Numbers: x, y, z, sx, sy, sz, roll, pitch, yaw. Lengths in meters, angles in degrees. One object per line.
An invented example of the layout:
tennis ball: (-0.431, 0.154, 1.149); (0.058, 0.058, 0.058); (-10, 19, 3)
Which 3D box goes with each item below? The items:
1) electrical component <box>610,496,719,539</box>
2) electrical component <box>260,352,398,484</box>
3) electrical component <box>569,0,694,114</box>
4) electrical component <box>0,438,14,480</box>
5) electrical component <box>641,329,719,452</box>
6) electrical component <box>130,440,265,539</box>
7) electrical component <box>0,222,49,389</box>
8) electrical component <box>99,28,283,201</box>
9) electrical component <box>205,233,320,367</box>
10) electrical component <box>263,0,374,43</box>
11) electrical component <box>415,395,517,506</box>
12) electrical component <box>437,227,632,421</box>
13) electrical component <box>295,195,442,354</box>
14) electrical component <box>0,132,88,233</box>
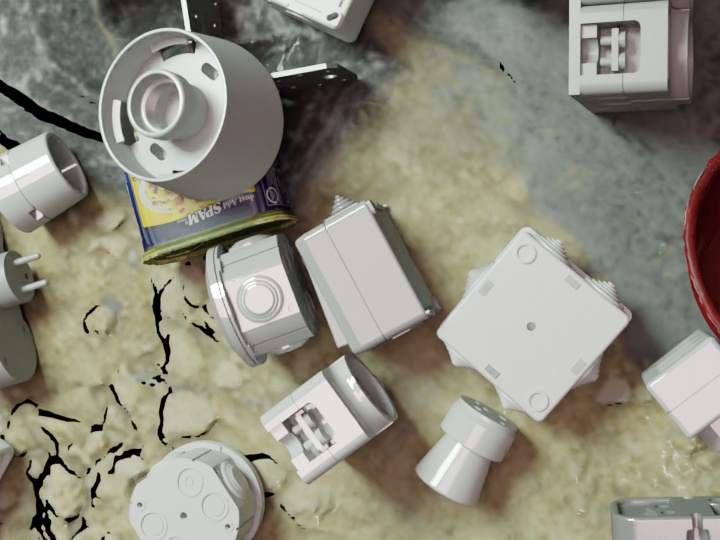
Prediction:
electrical component: (0.200, 0.170, 0.642); (0.095, 0.054, 0.059); (-4, 90, 11)
electrical component: (-0.015, 0.088, 0.665); (0.056, 0.089, 0.050); (-38, 84, 10)
electrical component: (0.160, -0.171, 0.622); (0.062, 0.089, 0.150); (1, 91, 21)
electrical component: (-0.292, 0.148, 0.740); (0.059, 0.054, 0.095); (31, 97, 9)
electrical component: (0.209, 0.080, 0.633); (0.047, 0.066, 0.076); (-40, 83, 10)
electrical component: (-0.107, 0.155, 0.705); (0.080, 0.051, 0.080); (0, 91, 11)
electrical component: (-0.247, 0.009, 0.729); (0.074, 0.052, 0.138); (-17, 88, 11)
electrical component: (-0.103, -0.093, 0.642); (0.099, 0.064, 0.099); (-1, 87, 25)
electrical component: (-0.062, 0.017, 0.679); (0.051, 0.080, 0.080); (-20, 87, 6)
electrical component: (-0.015, -0.200, 0.674); (0.062, 0.061, 0.096); (26, 96, 10)
electrical component: (0.067, 0.112, 0.673); (0.045, 0.045, 0.055); (30, 96, 9)
electrical component: (0.106, 0.033, 0.661); (0.100, 0.048, 0.099); (41, 98, 8)
electrical component: (0.000, 0.000, 0.675); (0.061, 0.062, 0.096); (-29, 85, 10)
electrical component: (-0.216, -0.060, 0.722); (0.047, 0.055, 0.055); (-28, 86, 7)
